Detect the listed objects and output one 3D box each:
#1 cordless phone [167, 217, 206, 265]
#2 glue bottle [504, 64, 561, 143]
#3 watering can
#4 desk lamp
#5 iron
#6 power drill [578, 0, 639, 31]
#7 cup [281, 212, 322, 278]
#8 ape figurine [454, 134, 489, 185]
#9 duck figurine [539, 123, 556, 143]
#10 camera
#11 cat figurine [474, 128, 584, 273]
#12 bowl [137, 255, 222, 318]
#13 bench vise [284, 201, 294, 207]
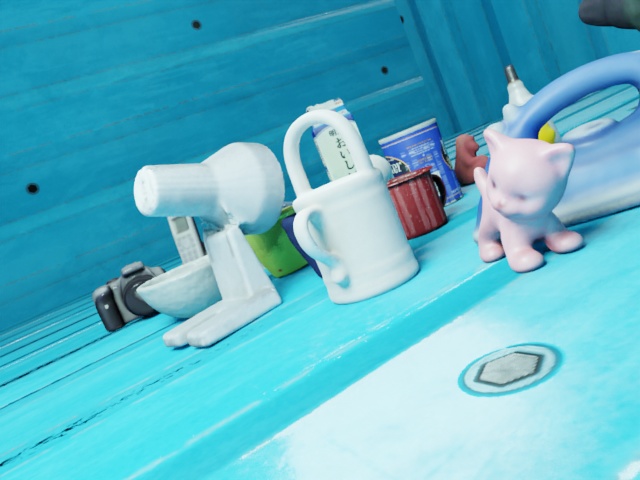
[{"bbox_3d":[-0.217,-0.005,1.099,0.147,0.185,0.094,-20,8,15],"label":"cordless phone"},{"bbox_3d":[0.329,-0.196,0.911,0.037,0.173,0.078,-27,9,-36],"label":"glue bottle"},{"bbox_3d":[0.025,-0.042,0.606,0.100,0.194,0.173,-20,8,16],"label":"watering can"},{"bbox_3d":[-0.125,-0.006,0.709,0.117,0.213,0.204,-15,10,45],"label":"desk lamp"},{"bbox_3d":[0.253,-0.100,0.555,0.258,0.141,0.119,-20,8,16],"label":"iron"},{"bbox_3d":[0.395,-0.202,0.620,0.076,0.208,0.229,-24,8,-17],"label":"power drill"},{"bbox_3d":[0.007,0.003,0.728,0.091,0.095,0.118,-21,7,7],"label":"cup"},{"bbox_3d":[0.283,-0.155,1.075,0.076,0.092,0.078,-20,8,18],"label":"ape figurine"},{"bbox_3d":[0.315,-0.131,0.821,0.077,0.086,0.105,-16,10,42],"label":"duck figurine"},{"bbox_3d":[-0.346,0.099,1.056,0.143,0.101,0.136,-24,8,-16],"label":"camera"},{"bbox_3d":[0.164,-0.040,0.479,0.067,0.118,0.127,-23,7,-6],"label":"cat figurine"},{"bbox_3d":[-0.185,0.073,0.869,0.167,0.075,0.167,-22,7,3],"label":"bowl"},{"bbox_3d":[-0.139,-0.067,1.178,0.207,0.220,0.121,-22,7,3],"label":"bench vise"}]
